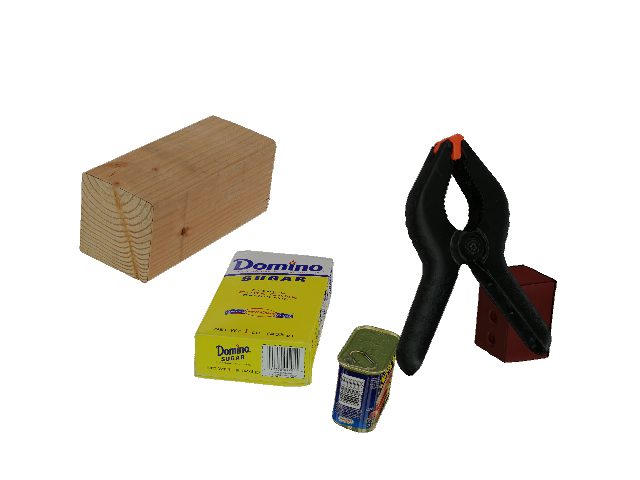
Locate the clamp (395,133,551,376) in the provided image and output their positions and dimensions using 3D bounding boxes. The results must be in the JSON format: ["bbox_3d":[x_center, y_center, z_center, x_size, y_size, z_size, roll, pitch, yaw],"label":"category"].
[{"bbox_3d":[0.093,0.014,0.759,0.120,0.171,0.039,-15,-3,-26],"label":"clamp"}]

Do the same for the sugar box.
[{"bbox_3d":[-0.043,0.060,0.901,0.093,0.048,0.176,5,24,4],"label":"sugar box"}]

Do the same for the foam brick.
[{"bbox_3d":[0.180,0.068,0.993,0.051,0.078,0.053,-7,19,-25],"label":"foam brick"}]

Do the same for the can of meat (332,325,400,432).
[{"bbox_3d":[0.052,0.159,1.226,0.057,0.084,0.102,14,25,13],"label":"can of meat"}]

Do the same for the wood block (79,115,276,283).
[{"bbox_3d":[-0.143,-0.048,1.100,0.090,0.091,0.205,24,33,23],"label":"wood block"}]
